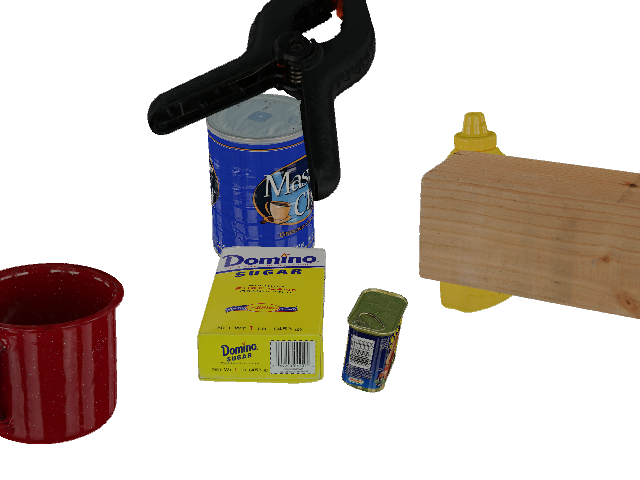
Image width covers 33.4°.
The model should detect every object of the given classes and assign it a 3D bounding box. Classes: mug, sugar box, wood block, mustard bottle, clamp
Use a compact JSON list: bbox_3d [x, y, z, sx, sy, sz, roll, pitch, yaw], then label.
[{"bbox_3d":[-0.170,0.072,0.632,0.093,0.081,0.117,12,24,22],"label":"mug"},{"bbox_3d":[-0.043,0.054,0.856,0.093,0.048,0.176,1,23,0],"label":"sugar box"},{"bbox_3d":[0.191,-0.008,0.849,0.206,0.090,0.090,10,24,27],"label":"wood block"},{"bbox_3d":[0.156,-0.032,1.057,0.096,0.191,0.058,-20,23,-39],"label":"mustard bottle"},{"bbox_3d":[-0.009,-0.098,0.648,0.120,0.171,0.039,34,-27,11],"label":"clamp"}]

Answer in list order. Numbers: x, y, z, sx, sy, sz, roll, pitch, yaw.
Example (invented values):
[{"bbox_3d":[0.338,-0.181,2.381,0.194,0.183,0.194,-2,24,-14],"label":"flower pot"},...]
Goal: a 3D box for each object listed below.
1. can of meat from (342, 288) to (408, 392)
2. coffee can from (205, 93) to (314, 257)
[{"bbox_3d":[0.062,0.118,1.256,0.057,0.084,0.102,13,26,11],"label":"can of meat"},{"bbox_3d":[-0.056,-0.058,1.034,0.103,0.140,0.103,0,31,0],"label":"coffee can"}]
